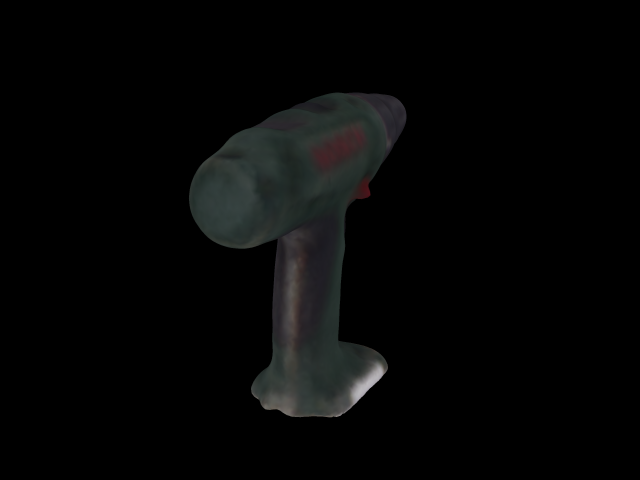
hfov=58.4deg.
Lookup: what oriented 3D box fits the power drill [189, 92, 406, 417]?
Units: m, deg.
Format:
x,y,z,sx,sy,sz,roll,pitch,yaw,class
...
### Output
x,y,z,sx,sy,sz,roll,pitch,yaw,class
0.004,0.001,0.400,0.075,0.208,0.230,6,13,27,power drill
